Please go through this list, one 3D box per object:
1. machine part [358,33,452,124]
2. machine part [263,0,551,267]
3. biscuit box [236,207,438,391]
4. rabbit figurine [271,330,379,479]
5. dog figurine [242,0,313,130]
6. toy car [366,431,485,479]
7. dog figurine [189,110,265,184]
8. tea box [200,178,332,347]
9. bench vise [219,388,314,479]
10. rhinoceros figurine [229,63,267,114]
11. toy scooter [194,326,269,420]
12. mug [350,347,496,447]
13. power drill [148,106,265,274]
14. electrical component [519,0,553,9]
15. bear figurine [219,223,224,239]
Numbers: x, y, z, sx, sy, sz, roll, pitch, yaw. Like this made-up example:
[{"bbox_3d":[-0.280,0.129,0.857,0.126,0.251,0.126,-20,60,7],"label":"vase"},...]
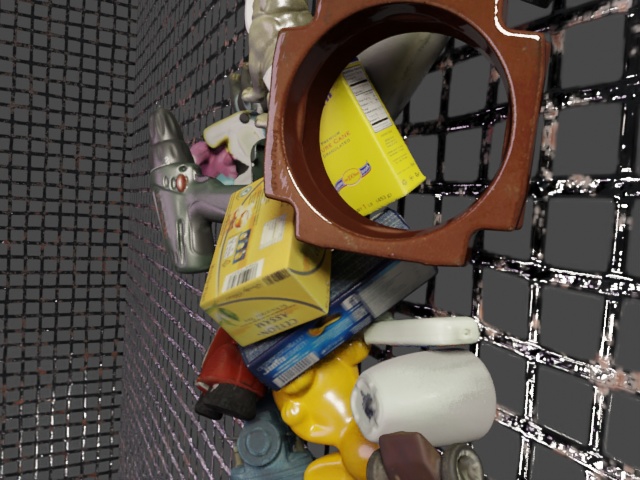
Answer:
[{"bbox_3d":[0.073,-0.181,0.532,0.243,0.079,0.079,-58,40,46],"label":"machine part"},{"bbox_3d":[0.064,-0.087,0.424,0.201,0.087,0.201,9,100,20],"label":"machine part"},{"bbox_3d":[0.012,0.059,0.524,0.203,0.059,0.063,-36,41,2],"label":"biscuit box"},{"bbox_3d":[0.023,0.197,0.570,0.173,0.122,0.162,32,121,38],"label":"rabbit figurine"},{"bbox_3d":[-0.026,-0.226,0.611,0.172,0.121,0.190,43,147,33],"label":"dog figurine"},{"bbox_3d":[0.108,0.229,0.400,0.089,0.053,0.202,-28,88,47],"label":"toy car"},{"bbox_3d":[-0.129,-0.125,0.852,0.191,0.108,0.219,-36,7,12],"label":"dog figurine"},{"bbox_3d":[-0.044,0.006,0.517,0.098,0.068,0.170,-23,34,23],"label":"tea box"},{"bbox_3d":[-0.056,0.311,0.684,0.223,0.129,0.240,112,146,-67],"label":"bench vise"},{"bbox_3d":[-0.096,-0.224,0.864,0.190,0.073,0.112,22,107,62],"label":"rhinoceros figurine"},{"bbox_3d":[-0.102,0.148,0.658,0.184,0.075,0.135,-39,27,61],"label":"toy scooter"},{"bbox_3d":[0.078,0.144,0.466,0.109,0.107,0.081,-65,33,34],"label":"mug"},{"bbox_3d":[-0.136,-0.075,0.682,0.207,0.086,0.232,-6,89,27],"label":"power drill"},{"bbox_3d":[0.148,-0.204,0.391,0.047,0.075,0.119,-63,39,38],"label":"electrical component"},{"bbox_3d":[-0.067,-0.033,0.739,0.120,0.132,0.195,-94,16,-47],"label":"bear figurine"}]
